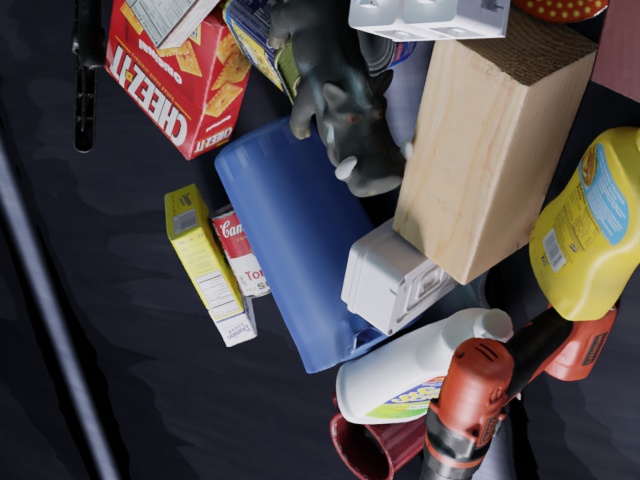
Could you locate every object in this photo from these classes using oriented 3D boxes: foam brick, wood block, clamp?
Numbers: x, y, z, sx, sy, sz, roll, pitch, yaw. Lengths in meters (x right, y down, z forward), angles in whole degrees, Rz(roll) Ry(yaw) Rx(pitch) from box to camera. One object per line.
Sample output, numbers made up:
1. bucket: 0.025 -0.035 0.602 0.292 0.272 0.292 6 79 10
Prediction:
1. foam brick: 0.224 -0.140 0.721 0.051 0.052 0.078 35 139 32
2. wood block: 0.134 -0.078 0.853 0.090 0.090 0.206 40 143 27
3. clamp: -0.259 -0.226 1.194 0.165 0.036 0.210 125 143 -60

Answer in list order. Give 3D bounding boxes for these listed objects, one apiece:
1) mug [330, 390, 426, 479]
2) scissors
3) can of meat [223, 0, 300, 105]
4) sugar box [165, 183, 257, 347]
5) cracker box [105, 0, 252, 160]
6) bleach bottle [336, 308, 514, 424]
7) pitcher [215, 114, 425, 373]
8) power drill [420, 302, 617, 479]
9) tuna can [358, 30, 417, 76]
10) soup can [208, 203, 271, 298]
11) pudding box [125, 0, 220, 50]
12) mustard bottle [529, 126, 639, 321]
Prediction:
1. mug: 0.064 0.199 1.166 0.117 0.081 0.093 47 145 16
2. scissors: 0.157 0.054 0.993 0.202 0.016 0.096 56 146 3
3. can of meat: -0.038 -0.184 0.997 0.084 0.057 0.102 44 173 25
4. sugar box: -0.126 0.031 1.246 0.093 0.048 0.176 -105 -9 -53
5. cracker box: -0.149 -0.213 1.127 0.164 0.072 0.214 48 146 17
6. bleach bottle: 0.104 0.116 1.014 0.251 0.102 0.068 131 137 -61
7. pitcher: -0.007 0.001 1.078 0.149 0.144 0.243 -27 90 44
8. power drill: 0.161 0.123 0.888 0.057 0.187 0.184 38 140 26
9. tuna can: 0.045 -0.189 0.930 0.086 0.033 0.086 32 138 34
10. soup can: -0.075 0.006 1.206 0.069 0.068 0.102 -7 109 54
11. pudding box: -0.136 -0.247 0.998 0.114 0.039 0.090 -40 81 39
12. mustard bottle: 0.222 -0.027 0.794 0.192 0.058 0.096 113 152 -50
